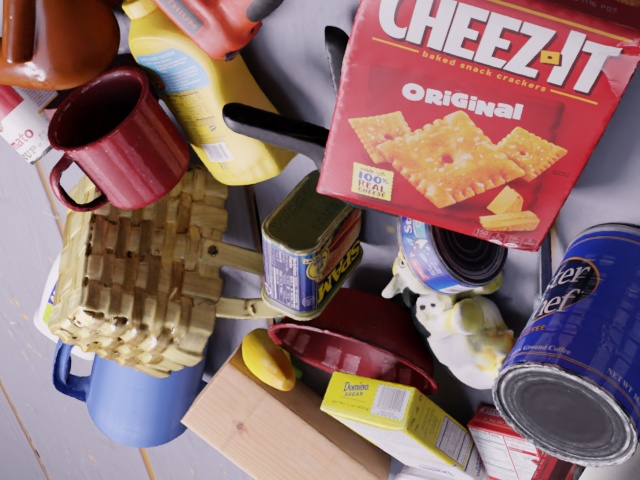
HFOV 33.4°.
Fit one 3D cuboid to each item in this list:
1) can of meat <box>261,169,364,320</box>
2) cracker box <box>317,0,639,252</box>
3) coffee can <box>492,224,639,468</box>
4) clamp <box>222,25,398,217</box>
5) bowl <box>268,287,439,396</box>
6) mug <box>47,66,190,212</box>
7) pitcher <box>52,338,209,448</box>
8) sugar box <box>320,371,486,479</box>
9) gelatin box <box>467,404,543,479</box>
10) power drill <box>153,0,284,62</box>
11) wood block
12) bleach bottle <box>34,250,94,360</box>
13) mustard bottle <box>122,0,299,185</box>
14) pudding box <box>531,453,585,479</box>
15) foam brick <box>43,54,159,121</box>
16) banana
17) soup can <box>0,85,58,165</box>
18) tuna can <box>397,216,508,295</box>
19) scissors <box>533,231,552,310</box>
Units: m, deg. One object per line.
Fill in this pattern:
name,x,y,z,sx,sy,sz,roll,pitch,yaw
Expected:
can of meat,-0.006,0.001,0.885,0.057,0.102,0.084,25,142,21
cracker box,0.096,-0.093,0.673,0.164,0.072,0.214,17,144,2
coffee can,0.196,0.072,0.750,0.103,0.140,0.103,24,144,19
clamp,0.025,-0.081,0.799,0.171,0.039,0.120,33,134,-21
bowl,0.037,0.086,0.961,0.162,0.055,0.162,19,162,6
mug,-0.165,-0.070,0.858,0.093,0.117,0.081,25,158,44
pitcher,-0.193,0.117,1.163,0.145,0.149,0.243,43,145,17
sugar box,0.086,0.180,1.015,0.093,0.048,0.176,8,160,36
gelatin box,0.187,0.199,1.008,0.073,0.030,0.089,9,137,38
power drill,-0.058,-0.214,0.714,0.184,0.057,0.188,46,145,-13
wood block,-0.033,0.211,1.138,0.206,0.090,0.091,38,103,-1
bleach bottle,-0.263,0.041,1.201,0.102,0.068,0.251,34,144,5
mustard bottle,-0.098,-0.133,0.845,0.096,0.058,0.191,4,134,51
pudding box,0.225,0.242,0.970,0.039,0.090,0.113,9,138,37
foam brick,-0.190,-0.118,0.930,0.053,0.078,0.051,3,135,40
banana,-0.047,0.115,1.057,0.069,0.037,0.198,31,179,4
soup can,-0.286,-0.130,1.012,0.102,0.068,0.069,48,145,-17
tuna can,0.101,-0.004,0.796,0.086,0.086,0.034,49,143,-17
scissors,0.163,0.065,0.824,0.016,0.096,0.201,30,154,46
